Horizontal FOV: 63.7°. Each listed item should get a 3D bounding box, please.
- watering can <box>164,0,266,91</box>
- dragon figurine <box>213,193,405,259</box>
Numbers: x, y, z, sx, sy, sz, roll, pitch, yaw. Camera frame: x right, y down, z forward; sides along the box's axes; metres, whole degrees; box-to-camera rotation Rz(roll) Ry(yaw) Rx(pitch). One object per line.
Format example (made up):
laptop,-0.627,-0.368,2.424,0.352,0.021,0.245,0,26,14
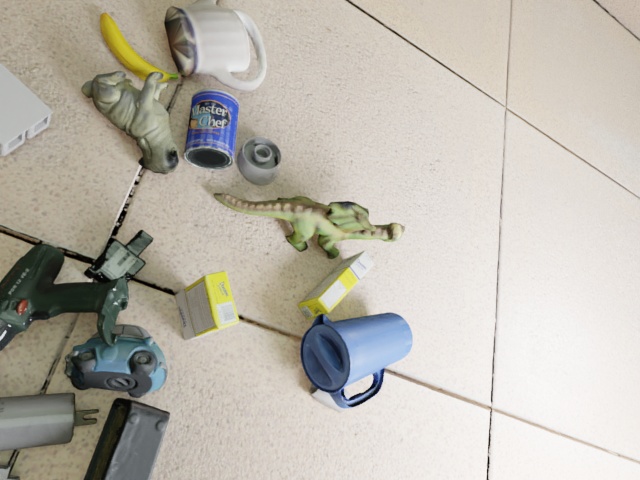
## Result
watering can,-0.247,-0.493,1.172,0.226,0.102,0.350,-15,80,-34
dragon figurine,0.003,-0.055,1.084,0.408,0.240,0.124,15,71,-29
